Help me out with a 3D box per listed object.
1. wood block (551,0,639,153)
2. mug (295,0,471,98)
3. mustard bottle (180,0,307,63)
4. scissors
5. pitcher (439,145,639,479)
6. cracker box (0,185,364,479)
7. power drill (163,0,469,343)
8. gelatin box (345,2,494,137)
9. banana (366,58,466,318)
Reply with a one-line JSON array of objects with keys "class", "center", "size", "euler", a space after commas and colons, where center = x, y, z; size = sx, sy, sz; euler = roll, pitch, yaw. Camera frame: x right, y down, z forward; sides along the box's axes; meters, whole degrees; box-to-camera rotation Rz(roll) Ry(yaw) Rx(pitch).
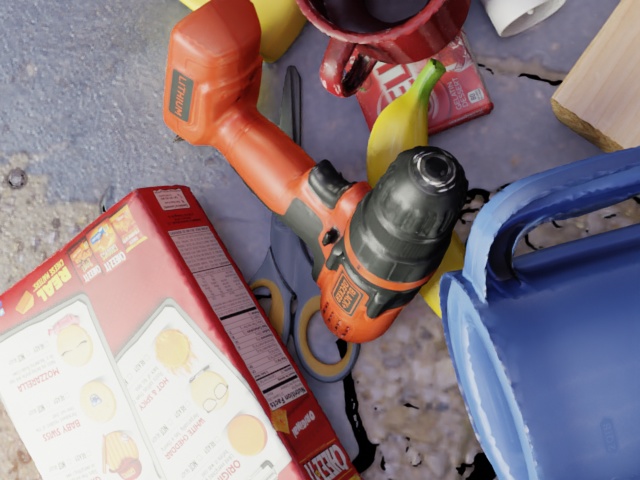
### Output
[{"class": "wood block", "center": [0.220, -0.129, 0.561], "size": [0.091, 0.090, 0.206], "euler": [37, 98, 13]}, {"class": "mug", "center": [0.033, -0.133, 0.585], "size": [0.093, 0.081, 0.117], "euler": [23, 93, 17]}, {"class": "mustard bottle", "center": [-0.010, -0.209, 0.642], "size": [0.096, 0.058, 0.192], "euler": [41, 99, 13]}, {"class": "scissors", "center": [-0.004, 0.001, 0.660], "size": [0.096, 0.016, 0.202], "euler": [18, 94, 13]}, {"class": "pitcher", "center": [0.185, 0.034, 0.505], "size": [0.242, 0.149, 0.145], "euler": [-18, 70, -4]}, {"class": "cracker box", "center": [-0.098, 0.098, 0.646], "size": [0.164, 0.072, 0.214], "euler": [-35, 81, 24]}, {"class": "power drill", "center": [-0.007, -0.043, 0.574], "size": [0.057, 0.185, 0.188], "euler": [-33, 75, -25]}, {"class": "gelatin box", "center": [0.054, -0.105, 0.637], "size": [0.073, 0.030, 0.089], "euler": [-21, 84, 15]}, {"class": "banana", "center": [0.074, 0.000, 0.612], "size": [0.070, 0.037, 0.198], "euler": [-19, 100, 33]}]
